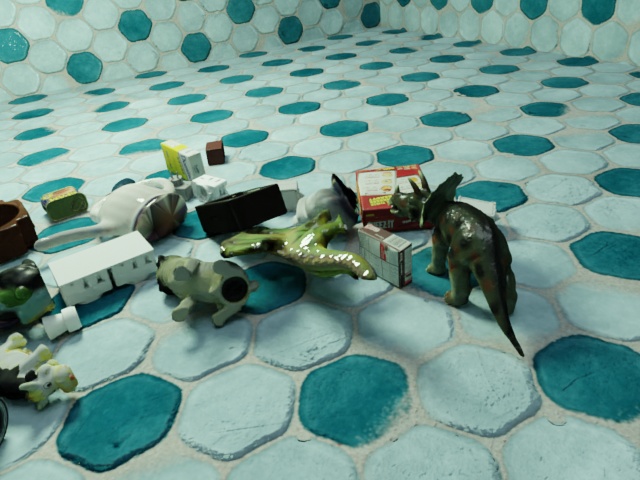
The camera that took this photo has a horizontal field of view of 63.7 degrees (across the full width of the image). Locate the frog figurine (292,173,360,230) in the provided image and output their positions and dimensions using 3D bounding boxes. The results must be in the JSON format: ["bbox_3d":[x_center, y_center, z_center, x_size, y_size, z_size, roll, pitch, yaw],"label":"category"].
[{"bbox_3d":[0.004,-0.058,1.152,0.158,0.124,0.137,-31,-17,20],"label":"frog figurine"}]

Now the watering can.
[{"bbox_3d":[-0.466,-0.050,1.216,0.225,0.101,0.354,15,41,30],"label":"watering can"}]

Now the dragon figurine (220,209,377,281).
[{"bbox_3d":[-0.061,0.023,0.954,0.243,0.121,0.413,-6,10,-10],"label":"dragon figurine"}]
